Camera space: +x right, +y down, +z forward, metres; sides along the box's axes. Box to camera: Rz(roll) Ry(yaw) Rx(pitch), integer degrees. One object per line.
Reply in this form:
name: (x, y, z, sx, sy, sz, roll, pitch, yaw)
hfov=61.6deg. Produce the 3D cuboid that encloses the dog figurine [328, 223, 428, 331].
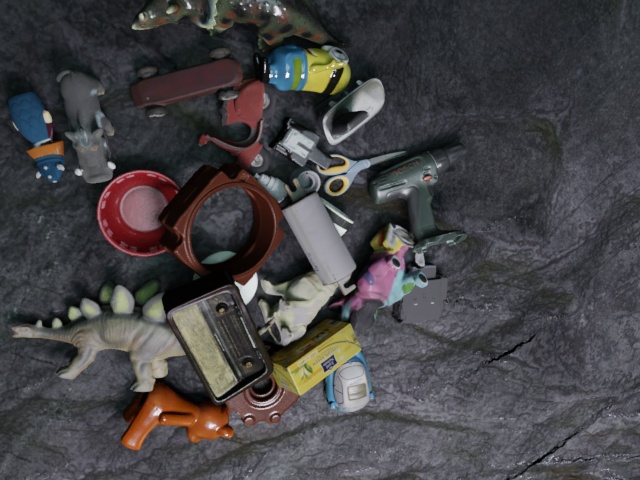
dog figurine: (0.114, 0.090, 1.148, 0.108, 0.192, 0.219, 30, 128, -24)

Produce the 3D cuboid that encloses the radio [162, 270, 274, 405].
radio: (-0.179, 0.174, 0.972, 0.131, 0.073, 0.229, -26, 121, -12)

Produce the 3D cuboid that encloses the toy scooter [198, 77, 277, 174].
toy scooter: (-0.155, -0.217, 1.003, 0.135, 0.075, 0.183, 5, 104, -12)

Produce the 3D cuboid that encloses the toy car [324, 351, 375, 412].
toy car: (0.069, 0.316, 1.183, 0.109, 0.103, 0.161, -8, 107, -16)

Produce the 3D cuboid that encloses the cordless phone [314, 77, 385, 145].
cordless phone: (0.072, -0.247, 1.004, 0.146, 0.184, 0.088, -38, 106, -5)

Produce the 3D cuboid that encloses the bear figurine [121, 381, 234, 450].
bear figurine: (-0.281, 0.366, 1.086, 0.195, 0.120, 0.132, 35, 95, -26)

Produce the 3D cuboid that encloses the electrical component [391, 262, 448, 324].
electrical component: (0.222, 0.116, 1.204, 0.115, 0.058, 0.134, -5, 105, -18)

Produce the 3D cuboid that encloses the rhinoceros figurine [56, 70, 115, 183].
rhinoceros figurine: (-0.394, -0.192, 0.917, 0.073, 0.112, 0.190, -11, 98, -16)

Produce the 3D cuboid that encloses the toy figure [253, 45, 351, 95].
toy figure: (-0.030, -0.309, 0.981, 0.180, 0.082, 0.089, -11, 150, -22)

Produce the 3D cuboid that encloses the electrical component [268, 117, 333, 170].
electrical component: (-0.032, -0.183, 1.060, 0.119, 0.048, 0.074, 26, 95, -21)

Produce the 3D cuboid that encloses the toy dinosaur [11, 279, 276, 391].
toy dinosaur: (-0.328, 0.180, 1.023, 0.471, 0.105, 0.198, 9, 100, -15)

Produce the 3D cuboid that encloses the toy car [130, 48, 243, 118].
toy car: (-0.235, -0.277, 0.955, 0.202, 0.053, 0.089, -14, 95, 7)

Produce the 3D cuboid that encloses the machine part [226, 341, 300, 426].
machine part: (-0.124, 0.307, 1.148, 0.179, 0.056, 0.179, -4, 103, -16)

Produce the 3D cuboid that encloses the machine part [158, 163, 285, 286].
machine part: (-0.177, -0.024, 0.999, 0.201, 0.087, 0.201, -52, 130, -12)

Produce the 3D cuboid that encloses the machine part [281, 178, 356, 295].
machine part: (-0.002, -0.003, 1.018, 0.079, 0.079, 0.243, -29, 100, -8)

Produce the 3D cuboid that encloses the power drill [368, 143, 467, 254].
power drill: (0.230, -0.086, 1.109, 0.232, 0.086, 0.207, -17, 80, -7)

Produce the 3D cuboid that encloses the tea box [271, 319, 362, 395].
tea box: (-0.012, 0.235, 1.104, 0.170, 0.098, 0.068, -31, 104, -27)

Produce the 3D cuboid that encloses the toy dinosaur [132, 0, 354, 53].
toy dinosaur: (-0.104, -0.395, 0.912, 0.405, 0.192, 0.131, 3, 105, -16)

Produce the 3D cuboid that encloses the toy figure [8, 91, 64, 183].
toy figure: (-0.479, -0.176, 0.923, 0.058, 0.064, 0.154, -39, 122, -45)

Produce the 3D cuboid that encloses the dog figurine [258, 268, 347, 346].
dog figurine: (-0.017, 0.124, 1.122, 0.190, 0.121, 0.172, -19, 143, -29)
